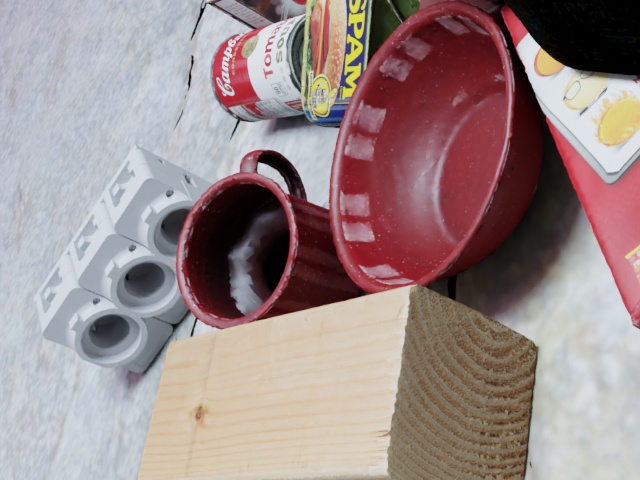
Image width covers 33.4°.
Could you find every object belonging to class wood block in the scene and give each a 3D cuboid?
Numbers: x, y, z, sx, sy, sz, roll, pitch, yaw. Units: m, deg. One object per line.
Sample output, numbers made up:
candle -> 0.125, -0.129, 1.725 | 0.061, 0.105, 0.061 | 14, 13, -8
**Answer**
wood block -> 0.002, 0.094, 0.560 | 0.207, 0.090, 0.091 | -16, 56, 49

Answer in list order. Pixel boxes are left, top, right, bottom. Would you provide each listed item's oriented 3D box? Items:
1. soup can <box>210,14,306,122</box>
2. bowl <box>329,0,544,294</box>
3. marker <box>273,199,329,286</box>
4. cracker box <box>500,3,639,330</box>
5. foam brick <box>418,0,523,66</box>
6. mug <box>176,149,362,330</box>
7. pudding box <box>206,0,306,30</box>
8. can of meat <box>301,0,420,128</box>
soup can -> -0.025, -0.123, 0.770 | 0.102, 0.068, 0.068 | -1, 67, 53
bowl -> 0.070, -0.043, 0.577 | 0.162, 0.055, 0.162 | -33, 50, 51
marker -> -0.005, 0.001, 0.698 | 0.121, 0.020, 0.020 | -54, 34, 14
cracker box -> 0.180, -0.076, 0.446 | 0.164, 0.072, 0.214 | -41, 38, 28
foam brick -> 0.101, -0.130, 0.613 | 0.078, 0.052, 0.051 | -22, 51, 44
mug -> -0.027, 0.002, 0.648 | 0.093, 0.081, 0.117 | -18, 68, 34
pudding box -> -0.029, -0.213, 0.819 | 0.039, 0.089, 0.113 | 2, 71, 58
can of meat -> 0.032, -0.120, 0.680 | 0.084, 0.057, 0.102 | 10, 96, 59
